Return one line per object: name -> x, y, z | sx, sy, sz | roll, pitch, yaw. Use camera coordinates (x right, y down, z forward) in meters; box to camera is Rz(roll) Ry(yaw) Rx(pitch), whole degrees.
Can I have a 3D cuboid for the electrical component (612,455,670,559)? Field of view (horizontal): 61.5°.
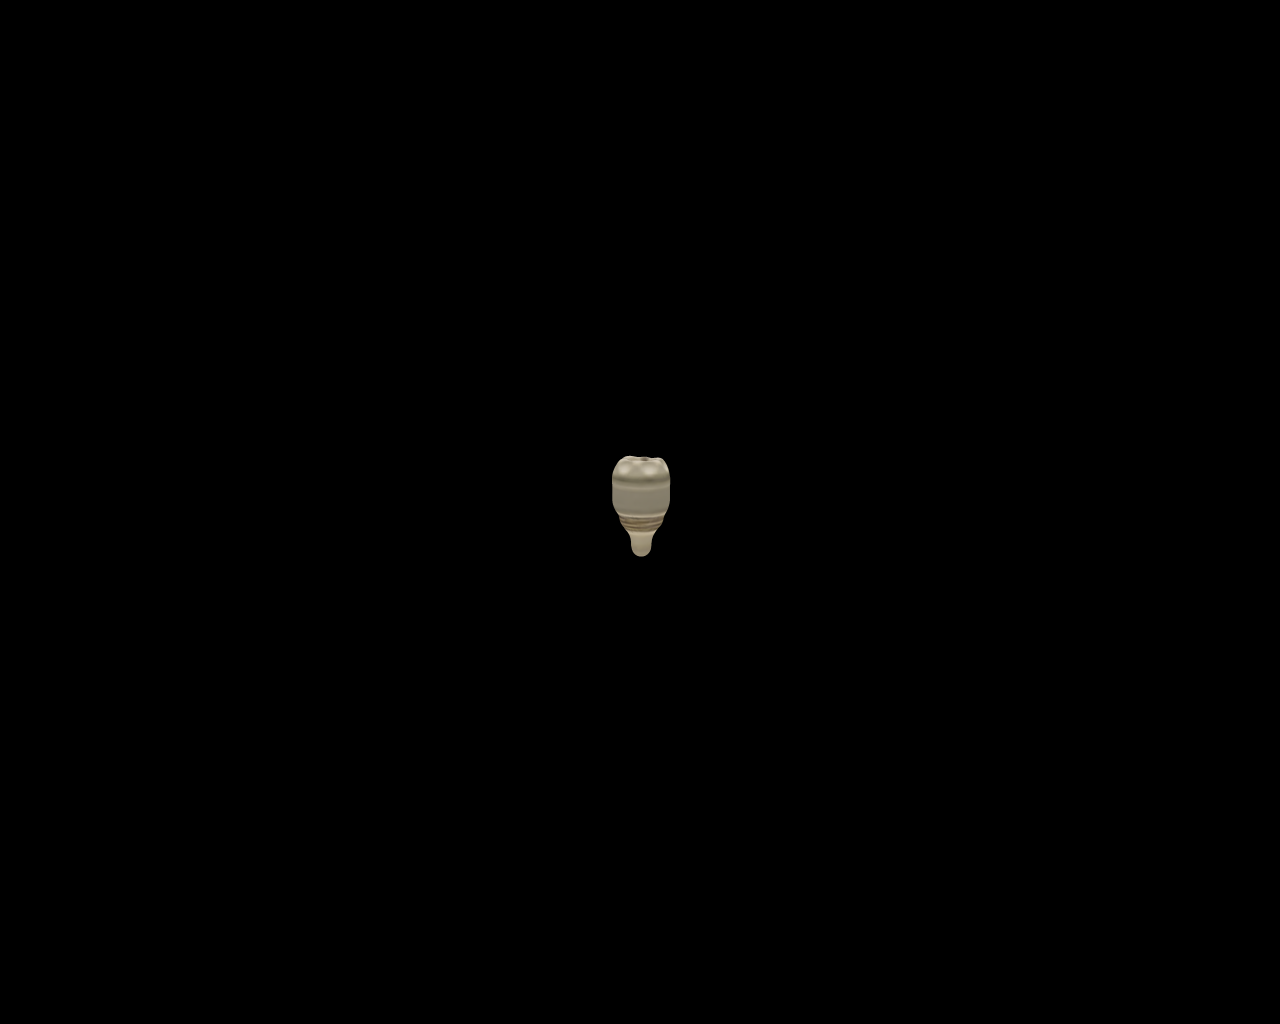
electrical component -> 0.001, -0.003, 0.650 | 0.035, 0.061, 0.035 | 0, 11, 0
